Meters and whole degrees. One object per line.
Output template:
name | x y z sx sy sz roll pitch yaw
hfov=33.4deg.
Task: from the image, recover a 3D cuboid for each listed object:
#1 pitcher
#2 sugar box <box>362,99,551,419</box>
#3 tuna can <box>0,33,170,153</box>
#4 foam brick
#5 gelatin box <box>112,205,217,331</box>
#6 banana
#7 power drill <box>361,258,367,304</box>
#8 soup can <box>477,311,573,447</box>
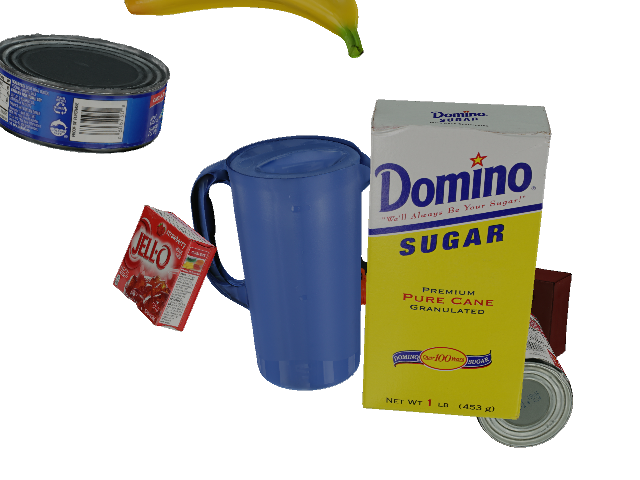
pitcher | -0.029 0.023 1.074 0.144 0.243 0.149 -21 28 -36
sugar box | 0.071 0.013 0.589 0.093 0.176 0.048 3 28 6
tuna can | -0.120 -0.074 0.532 0.086 0.034 0.086 10 24 -5
foam brick | 0.199 0.068 0.995 0.053 0.078 0.051 8 13 30
gelatin box | -0.126 0.020 0.849 0.030 0.073 0.089 18 10 -38
banana | -0.052 -0.189 0.822 0.198 0.069 0.037 12 -40 16
power drill | 0.085 0.056 1.226 0.187 0.057 0.184 -1 28 -1
soup can | 0.135 0.092 0.756 0.068 0.068 0.102 0 19 -1
